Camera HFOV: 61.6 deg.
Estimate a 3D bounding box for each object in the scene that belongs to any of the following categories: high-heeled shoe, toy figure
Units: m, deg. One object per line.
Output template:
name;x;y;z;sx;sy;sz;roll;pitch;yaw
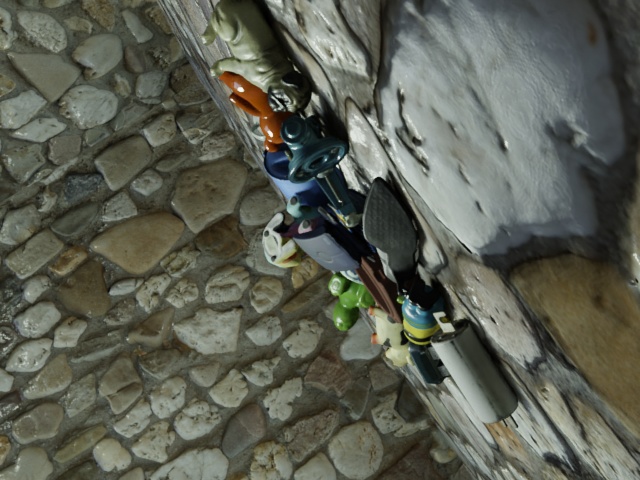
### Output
high-heeled shoe;0.127;-0.019;0.920;0.145;0.086;0.248;-76;-23;-57
toy figure;0.192;0.138;1.015;0.082;0.089;0.180;62;-179;29

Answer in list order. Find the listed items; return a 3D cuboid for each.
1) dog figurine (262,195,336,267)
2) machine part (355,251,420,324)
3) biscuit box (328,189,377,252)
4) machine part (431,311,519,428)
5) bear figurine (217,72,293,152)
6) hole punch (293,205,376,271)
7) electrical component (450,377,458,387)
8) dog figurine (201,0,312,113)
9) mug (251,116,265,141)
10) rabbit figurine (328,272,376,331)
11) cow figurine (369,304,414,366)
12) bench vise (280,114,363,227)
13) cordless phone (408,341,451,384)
dog figurine;-0.003;-0.004;1.231;0.219;0.191;0.109;20;-150;-47
machine part;0.135;0.068;1.153;0.202;0.087;0.200;49;171;49
biscuit box;0.083;-0.043;1.071;0.059;0.063;0.203;57;176;-24
machine part;0.266;0.225;0.927;0.243;0.079;0.079;56;175;-4
bear figurine;-0.114;-0.291;1.113;0.132;0.120;0.195;57;-178;42
hole punch;0.023;0.007;1.026;0.142;0.092;0.116;46;177;-26
electrical component;0.337;0.339;1.314;0.063;0.021;0.093;53;175;40
dog figurine;-0.090;-0.320;0.915;0.191;0.121;0.172;31;154;23
mug;-0.100;-0.267;1.223;0.107;0.109;0.080;35;158;38
rabbit figurine;0.072;0.145;1.380;0.121;0.170;0.159;16;-154;-1
cow figurine;0.189;0.221;1.276;0.127;0.085;0.194;8;126;26
bench vise;0.008;-0.124;0.983;0.240;0.129;0.223;60;179;14
cordless phone;0.237;0.206;1.179;0.146;0.089;0.184;59;-166;-32
